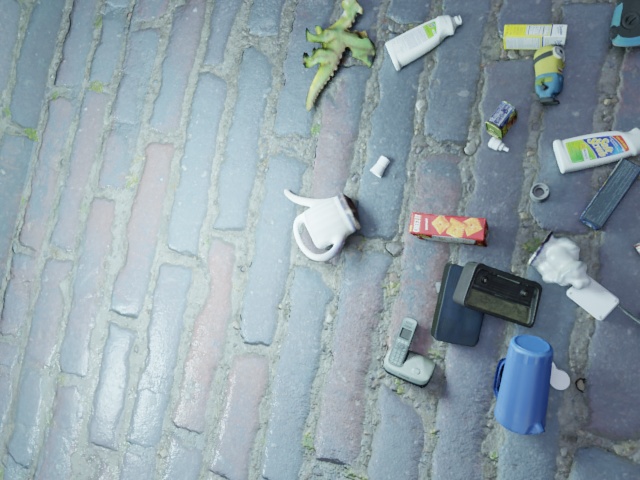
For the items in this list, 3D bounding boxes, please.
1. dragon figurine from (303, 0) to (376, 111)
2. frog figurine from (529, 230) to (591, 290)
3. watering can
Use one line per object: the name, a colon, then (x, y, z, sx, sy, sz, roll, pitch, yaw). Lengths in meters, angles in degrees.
dragon figurine: (0.074, -0.652, 1.803, 0.243, 0.122, 0.409, 4, 92, 14)
frog figurine: (0.679, 0.067, 1.431, 0.161, 0.121, 0.138, 38, 80, 23)
watering can: (0.005, -0.087, 1.726, 0.224, 0.102, 0.355, -26, 54, 5)
